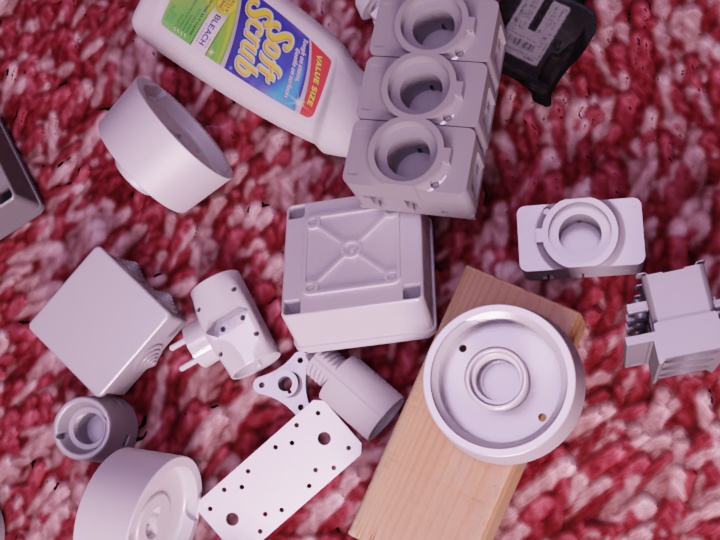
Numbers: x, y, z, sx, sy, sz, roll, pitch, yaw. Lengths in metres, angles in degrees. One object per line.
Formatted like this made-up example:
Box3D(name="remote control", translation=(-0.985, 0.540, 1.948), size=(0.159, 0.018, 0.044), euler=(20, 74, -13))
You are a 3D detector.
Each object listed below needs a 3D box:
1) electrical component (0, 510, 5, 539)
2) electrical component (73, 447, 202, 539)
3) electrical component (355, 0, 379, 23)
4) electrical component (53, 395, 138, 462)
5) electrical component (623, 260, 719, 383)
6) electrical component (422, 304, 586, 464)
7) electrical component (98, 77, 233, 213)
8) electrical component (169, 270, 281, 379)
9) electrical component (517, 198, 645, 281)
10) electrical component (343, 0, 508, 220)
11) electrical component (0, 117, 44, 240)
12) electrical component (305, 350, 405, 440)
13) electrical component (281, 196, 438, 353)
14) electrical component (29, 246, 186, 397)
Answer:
Box3D(name="electrical component", translation=(-0.343, 0.215, 0.872), size=(0.099, 0.064, 0.099), euler=(-2, 81, 12))
Box3D(name="electrical component", translation=(-0.174, 0.187, 0.819), size=(0.060, 0.108, 0.108), euler=(11, 84, 20))
Box3D(name="electrical component", translation=(0.030, -0.209, 0.868), size=(0.066, 0.048, 0.055), euler=(-42, 82, 3))
Box3D(name="electrical component", translation=(-0.214, 0.128, 0.866), size=(0.055, 0.047, 0.055), euler=(-2, 81, 12))
Box3D(name="electrical component", translation=(0.220, 0.038, 0.745), size=(0.079, 0.121, 0.063), euler=(-12, 76, 10))
Box3D(name="electrical component", translation=(0.092, 0.073, 0.706), size=(0.108, 0.060, 0.108), euler=(-2, 80, 13))
Box3D(name="electrical component", translation=(-0.161, -0.094, 0.862), size=(0.060, 0.108, 0.108), euler=(-41, 75, 10))
Box3D(name="electrical component", translation=(-0.115, 0.052, 0.858), size=(0.079, 0.043, 0.077), euler=(-30, 76, 6))
Box3D(name="electrical component", translation=(0.164, -0.023, 0.801), size=(0.089, 0.056, 0.050), euler=(-4, 80, 12))
Box3D(name="electrical component", translation=(0.049, -0.121, 0.784), size=(0.089, 0.061, 0.150), euler=(7, 75, 17))
Box3D(name="electrical component", translation=(-0.346, -0.072, 0.923), size=(0.109, 0.056, 0.108), euler=(-31, 76, 6))
Box3D(name="electrical component", translation=(-0.010, 0.088, 0.829), size=(0.081, 0.043, 0.043), euler=(40, 91, 15))
Box3D(name="electrical component", translation=(0.000, 0.000, 0.814), size=(0.109, 0.056, 0.108), euler=(-8, 53, 11))
Box3D(name="electrical component", translation=(-0.203, 0.044, 0.877), size=(0.100, 0.048, 0.099), euler=(41, 91, 16))
